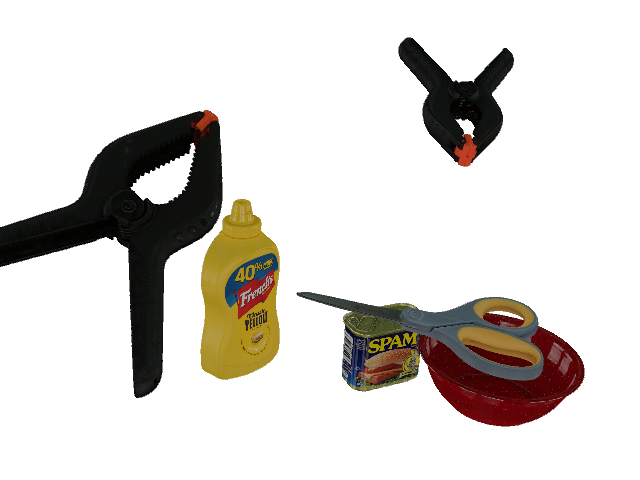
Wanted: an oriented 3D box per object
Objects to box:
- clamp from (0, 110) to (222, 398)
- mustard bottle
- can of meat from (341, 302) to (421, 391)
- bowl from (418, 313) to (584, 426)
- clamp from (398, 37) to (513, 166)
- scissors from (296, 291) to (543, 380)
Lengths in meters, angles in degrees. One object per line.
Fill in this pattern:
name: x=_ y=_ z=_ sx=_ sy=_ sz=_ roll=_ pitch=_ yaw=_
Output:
clamp: x=-0.122 y=-0.004 z=0.708 sx=0.165 sy=0.209 sz=0.036 roll=36 pitch=-30 yaw=13
mustard bottle: x=-0.085 y=0.047 z=1.142 sx=0.058 sy=0.192 sz=0.096 roll=22 pitch=30 yaw=39
can of meat: x=0.077 y=0.132 z=1.319 sx=0.102 sy=0.084 sz=0.057 roll=-9 pitch=29 yaw=-24
bowl: x=0.173 y=0.133 z=1.046 sx=0.162 sy=0.055 sz=0.162 roll=5 pitch=26 yaw=-3
clamp: x=0.130 y=-0.146 z=1.067 sx=0.120 sy=0.039 sz=0.171 roll=8 pitch=46 yaw=6
scissors: x=0.090 y=0.057 z=0.869 sx=0.202 sy=0.016 sz=0.096 roll=22 pitch=38 yaw=20
